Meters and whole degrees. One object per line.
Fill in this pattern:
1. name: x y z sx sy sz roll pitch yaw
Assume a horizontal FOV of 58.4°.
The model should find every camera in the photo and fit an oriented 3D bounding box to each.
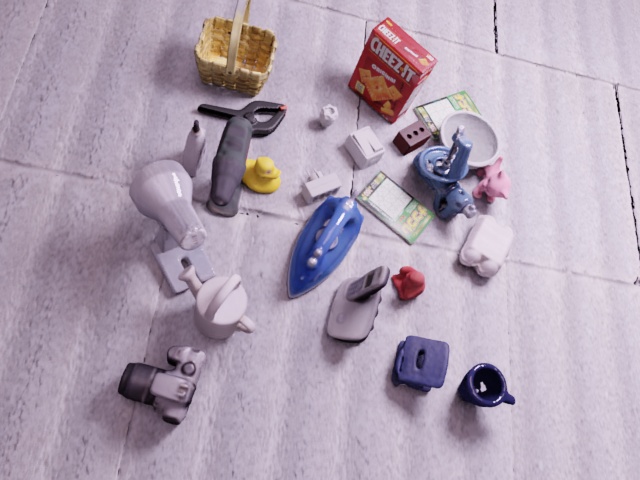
1. camera: -0.298 0.261 1.079 0.137 0.100 0.143 18 64 -7

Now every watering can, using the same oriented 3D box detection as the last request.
1. watering can: -0.199 0.120 1.113 0.173 0.194 0.101 18 64 -7

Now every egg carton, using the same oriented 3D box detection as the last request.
1. egg carton: 0.403 0.015 1.385 0.107 0.069 0.150 32 64 0

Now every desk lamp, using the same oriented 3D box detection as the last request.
1. desk lamp: -0.284 -0.027 1.141 0.118 0.213 0.203 -26 76 -23

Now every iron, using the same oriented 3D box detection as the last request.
1. iron: 0.011 0.004 1.246 0.118 0.141 0.258 31 64 0

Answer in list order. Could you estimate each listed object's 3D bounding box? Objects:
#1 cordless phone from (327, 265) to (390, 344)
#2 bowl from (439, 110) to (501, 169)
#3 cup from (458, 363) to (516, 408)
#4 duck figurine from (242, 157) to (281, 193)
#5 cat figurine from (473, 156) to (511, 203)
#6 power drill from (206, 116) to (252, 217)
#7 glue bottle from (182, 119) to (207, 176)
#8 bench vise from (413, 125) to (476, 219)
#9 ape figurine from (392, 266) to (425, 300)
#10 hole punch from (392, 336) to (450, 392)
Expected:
1. cordless phone: 0.087 0.132 1.188 0.094 0.185 0.147 18 64 -6
2. bowl: 0.375 -0.248 1.485 0.168 0.074 0.167 5 66 -12
3. cup: 0.350 0.323 1.226 0.118 0.095 0.092 30 64 -1
4. duck figurine: -0.134 -0.161 1.308 0.104 0.086 0.077 28 64 -1
5. cat figurine: 0.441 -0.151 1.438 0.067 0.117 0.128 18 64 -7
6. power drill: -0.194 -0.135 1.214 0.076 0.208 0.229 12 65 -9
7. glue bottle: -0.270 -0.210 1.245 0.037 0.173 0.078 19 64 -6
8. bench vise: 0.325 -0.163 1.356 0.122 0.219 0.207 -40 82 -25
9. ape figurine: 0.207 0.094 1.287 0.076 0.092 0.078 22 64 -4
10. hole punch: 0.213 0.263 1.218 0.101 0.091 0.109 19 64 -6
